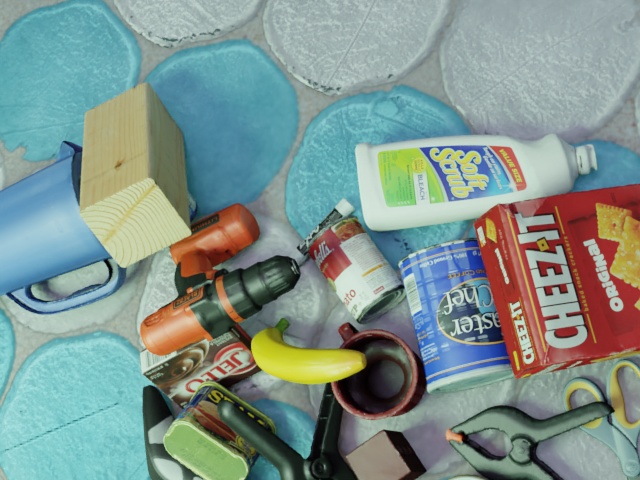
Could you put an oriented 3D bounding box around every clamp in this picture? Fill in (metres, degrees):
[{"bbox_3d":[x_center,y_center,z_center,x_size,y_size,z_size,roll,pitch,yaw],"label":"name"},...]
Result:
[{"bbox_3d":[0.214,0.223,1.088,0.172,0.039,0.120,-3,80,26],"label":"clamp"},{"bbox_3d":[-0.003,0.235,1.132,0.164,0.036,0.210,-24,89,-34],"label":"clamp"}]

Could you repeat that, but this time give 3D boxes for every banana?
[{"bbox_3d":[-0.025,0.119,1.117,0.069,0.037,0.198,-43,25,-15],"label":"banana"}]

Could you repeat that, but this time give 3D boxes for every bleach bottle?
[{"bbox_3d":[0.169,-0.075,1.157,0.251,0.068,0.102,-9,77,13],"label":"bleach bottle"}]

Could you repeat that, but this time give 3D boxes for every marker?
[{"bbox_3d":[-0.008,0.001,1.217,0.121,0.020,0.020,-46,70,4],"label":"marker"}]

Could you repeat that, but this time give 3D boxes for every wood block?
[{"bbox_3d":[-0.209,-0.079,1.207,0.091,0.090,0.206,-25,37,9],"label":"wood block"}]

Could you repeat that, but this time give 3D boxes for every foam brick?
[{"bbox_3d":[0.069,0.233,1.112,0.051,0.078,0.053,-36,71,8],"label":"foam brick"}]

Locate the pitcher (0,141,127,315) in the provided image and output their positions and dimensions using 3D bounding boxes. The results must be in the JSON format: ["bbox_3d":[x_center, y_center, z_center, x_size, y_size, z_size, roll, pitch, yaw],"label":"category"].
[{"bbox_3d":[-0.350,0.005,1.271,0.243,0.145,0.149,-22,46,15],"label":"pitcher"}]

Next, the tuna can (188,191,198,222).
[{"bbox_3d":[-0.186,-0.030,1.248,0.086,0.033,0.086,-25,31,17],"label":"tuna can"}]

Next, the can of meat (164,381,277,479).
[{"bbox_3d":[-0.109,0.212,1.150,0.102,0.083,0.057,34,117,3],"label":"can of meat"}]

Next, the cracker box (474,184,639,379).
[{"bbox_3d":[0.278,0.034,1.045,0.213,0.072,0.164,-8,74,-17],"label":"cracker box"}]

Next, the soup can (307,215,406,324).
[{"bbox_3d":[0.041,0.033,1.169,0.068,0.068,0.102,-37,71,6],"label":"soup can"}]

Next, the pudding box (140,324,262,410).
[{"bbox_3d":[-0.130,0.133,1.187,0.113,0.090,0.039,-27,44,11],"label":"pudding box"}]

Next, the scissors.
[{"bbox_3d":[0.294,0.221,1.078,0.096,0.016,0.202,-1,78,18],"label":"scissors"}]

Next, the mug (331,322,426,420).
[{"bbox_3d":[0.059,0.137,1.133,0.093,0.081,0.117,-41,70,5],"label":"mug"}]

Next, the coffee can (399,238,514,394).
[{"bbox_3d":[0.146,0.080,1.107,0.103,0.102,0.140,-16,74,13],"label":"coffee can"}]

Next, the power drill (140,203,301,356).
[{"bbox_3d":[-0.105,0.032,1.160,0.184,0.187,0.057,-25,116,12],"label":"power drill"}]
